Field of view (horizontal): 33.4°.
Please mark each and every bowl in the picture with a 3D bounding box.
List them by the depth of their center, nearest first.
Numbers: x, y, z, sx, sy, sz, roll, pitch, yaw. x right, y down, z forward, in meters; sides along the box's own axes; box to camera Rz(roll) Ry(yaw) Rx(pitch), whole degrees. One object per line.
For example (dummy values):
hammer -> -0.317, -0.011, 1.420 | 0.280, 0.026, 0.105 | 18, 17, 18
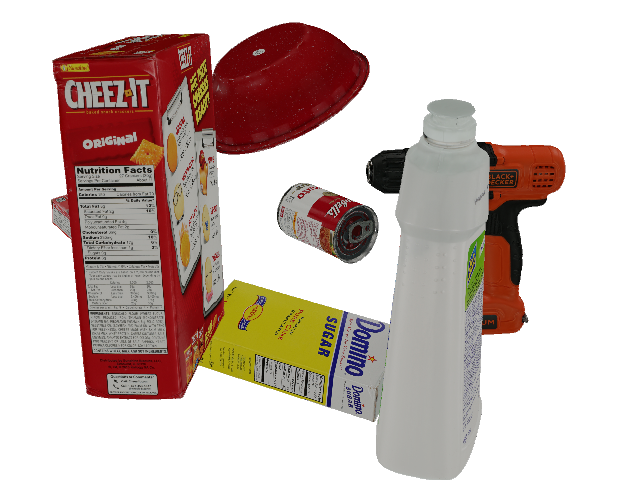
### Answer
bowl -> -0.041, -0.145, 0.939 | 0.162, 0.055, 0.162 | -21, 31, 13

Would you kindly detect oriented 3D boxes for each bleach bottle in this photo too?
bleach bottle -> 0.077, 0.028, 0.687 | 0.068, 0.251, 0.102 | 8, 30, 13

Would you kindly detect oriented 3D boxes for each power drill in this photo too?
power drill -> 0.131, -0.002, 1.004 | 0.184, 0.188, 0.057 | -1, 25, -5

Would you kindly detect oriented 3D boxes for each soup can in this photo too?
soup can -> 0.007, -0.021, 1.220 | 0.068, 0.068, 0.102 | 0, 17, -44

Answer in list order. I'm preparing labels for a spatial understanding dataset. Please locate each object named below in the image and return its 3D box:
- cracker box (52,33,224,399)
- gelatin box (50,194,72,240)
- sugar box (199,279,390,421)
cracker box -> -0.114, -0.023, 0.710 | 0.072, 0.214, 0.164 | -1, 15, 5
gelatin box -> -0.193, -0.018, 0.980 | 0.073, 0.030, 0.089 | -22, 44, -37
sugar box -> -0.017, 0.094, 0.951 | 0.176, 0.048, 0.093 | 13, 34, 17
